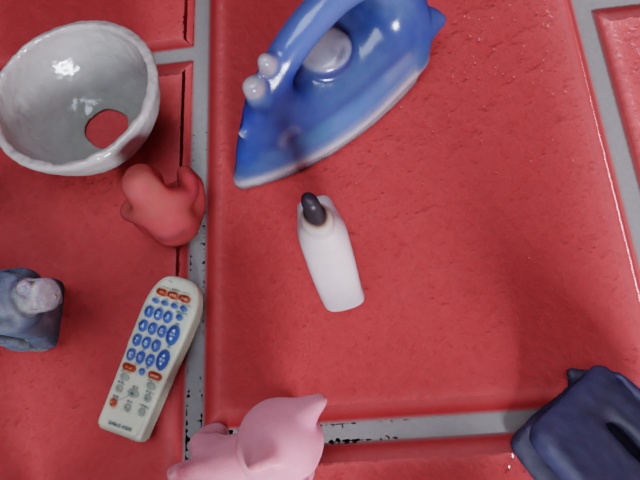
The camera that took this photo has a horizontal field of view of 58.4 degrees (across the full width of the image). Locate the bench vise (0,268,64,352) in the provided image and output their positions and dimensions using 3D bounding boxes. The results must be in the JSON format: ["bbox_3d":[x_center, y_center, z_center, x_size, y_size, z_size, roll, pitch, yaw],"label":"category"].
[{"bbox_3d":[-0.322,0.033,0.445,0.207,0.220,0.121,-22,69,-1],"label":"bench vise"}]

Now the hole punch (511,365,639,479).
[{"bbox_3d":[0.205,0.150,0.406,0.101,0.091,0.108,-39,70,-7],"label":"hole punch"}]

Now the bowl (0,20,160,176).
[{"bbox_3d":[-0.228,-0.128,0.568,0.167,0.075,0.167,-2,70,6],"label":"bowl"}]

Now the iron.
[{"bbox_3d":[0.000,-0.165,0.517,0.118,0.141,0.258,40,80,18],"label":"iron"}]

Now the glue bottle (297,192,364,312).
[{"bbox_3d":[0.004,0.002,0.440,0.037,0.173,0.078,-18,69,1],"label":"glue bottle"}]

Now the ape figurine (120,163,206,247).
[{"bbox_3d":[-0.147,-0.038,0.517,0.078,0.092,0.076,-15,69,2],"label":"ape figurine"}]

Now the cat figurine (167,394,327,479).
[{"bbox_3d":[-0.048,0.156,0.422,0.127,0.118,0.067,-16,69,2],"label":"cat figurine"}]
